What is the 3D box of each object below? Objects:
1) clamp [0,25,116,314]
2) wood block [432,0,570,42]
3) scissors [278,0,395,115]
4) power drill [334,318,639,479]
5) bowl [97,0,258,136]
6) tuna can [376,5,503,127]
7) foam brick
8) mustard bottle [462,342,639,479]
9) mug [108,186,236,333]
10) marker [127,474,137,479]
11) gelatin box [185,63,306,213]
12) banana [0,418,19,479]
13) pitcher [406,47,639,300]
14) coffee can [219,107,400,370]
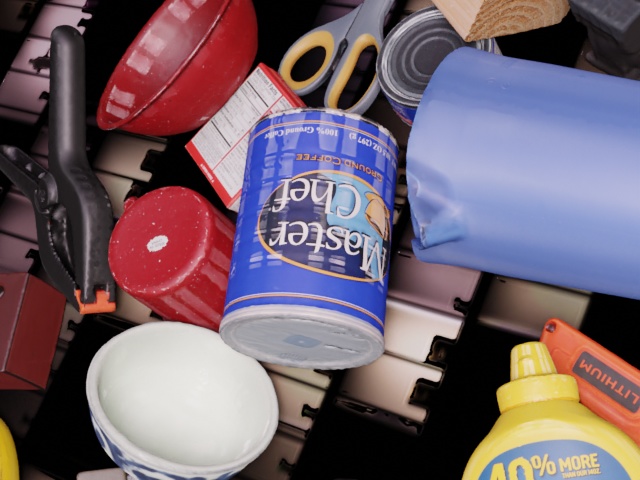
[{"bbox_3d":[-0.191,-0.044,0.801,0.165,0.036,0.210,-54,52,40],"label":"clamp"},{"bbox_3d":[0.092,-0.243,0.732,0.090,0.091,0.206,-16,58,-28],"label":"wood block"},{"bbox_3d":[0.028,-0.179,0.808,0.096,0.016,0.201,5,68,28],"label":"scissors"},{"bbox_3d":[0.106,0.140,0.591,0.185,0.057,0.187,34,87,30],"label":"power drill"},{"bbox_3d":[-0.097,-0.133,0.800,0.162,0.055,0.162,-38,30,26],"label":"bowl"},{"bbox_3d":[0.083,-0.120,0.741,0.086,0.033,0.086,-11,62,21],"label":"tuna can"},{"bbox_3d":[-0.230,0.068,0.790,0.053,0.051,0.078,-4,65,24],"label":"foam brick"},{"bbox_3d":[0.119,0.143,0.516,0.096,0.058,0.191,-15,66,19],"label":"mustard bottle"},{"bbox_3d":[-0.097,0.008,0.737,0.093,0.081,0.117,-44,56,1],"label":"mug"},{"bbox_3d":[-0.125,0.143,0.723,0.020,0.020,0.121,-25,57,13],"label":"marker"},{"bbox_3d":[-0.047,-0.072,0.777,0.089,0.030,0.073,-45,55,12],"label":"gelatin box"},{"bbox_3d":[-0.239,0.196,0.745,0.070,0.037,0.198,-32,53,31],"label":"banana"},{"bbox_3d":[0.182,-0.034,0.605,0.243,0.144,0.149,14,85,26],"label":"pitcher"},{"bbox_3d":[-0.004,0.001,0.683,0.103,0.102,0.140,-5,64,24],"label":"coffee can"}]
